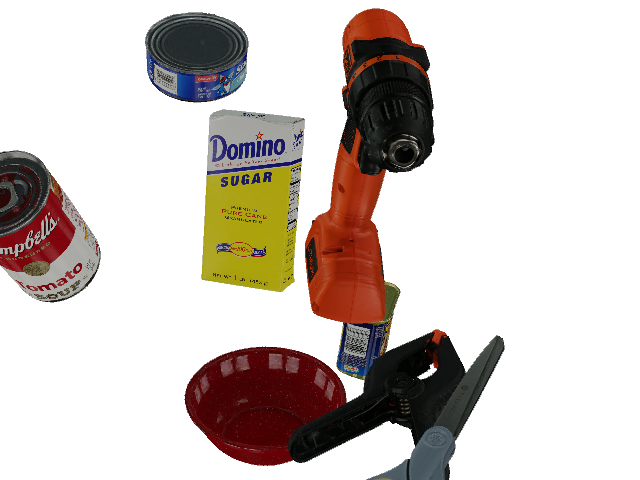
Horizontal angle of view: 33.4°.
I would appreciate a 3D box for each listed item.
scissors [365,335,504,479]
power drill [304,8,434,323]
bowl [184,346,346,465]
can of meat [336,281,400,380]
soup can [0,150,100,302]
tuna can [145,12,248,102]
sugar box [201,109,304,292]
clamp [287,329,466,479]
[{"bbox_3d":[0.075,0.128,0.592,0.096,0.016,0.201,26,50,39],"label":"scissors"},{"bbox_3d":[0.032,-0.040,0.705,0.057,0.188,0.184,8,32,-6],"label":"power drill"},{"bbox_3d":[-0.055,0.176,1.078,0.162,0.055,0.162,1,31,-1],"label":"bowl"},{"bbox_3d":[0.056,0.105,1.272,0.057,0.084,0.102,13,26,8],"label":"can of meat"},{"bbox_3d":[-0.205,-0.007,0.757,0.068,0.068,0.102,0,-30,12],"label":"soup can"},{"bbox_3d":[-0.104,-0.154,0.898,0.086,0.086,0.034,3,-45,-3],"label":"tuna can"},{"bbox_3d":[-0.070,-0.042,1.095,0.093,0.176,0.048,7,16,16],"label":"sugar box"},{"bbox_3d":[0.069,0.125,0.794,0.120,0.039,0.171,19,39,30],"label":"clamp"}]
